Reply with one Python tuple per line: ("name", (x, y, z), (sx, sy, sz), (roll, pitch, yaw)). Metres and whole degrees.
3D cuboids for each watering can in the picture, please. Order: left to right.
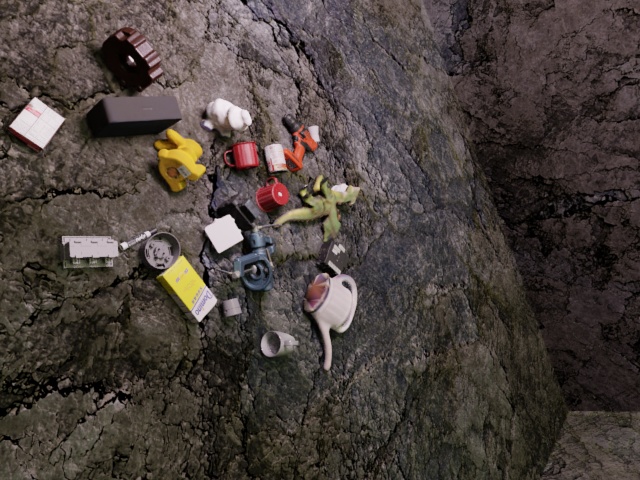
("watering can", (0.030, 0.268, 1.842), (0.221, 0.103, 0.354), (39, 60, -31))

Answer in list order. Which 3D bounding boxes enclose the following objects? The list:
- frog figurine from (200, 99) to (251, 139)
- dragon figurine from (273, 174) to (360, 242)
("frog figurine", (-0.293, -0.408, 1.683), (0.135, 0.158, 0.125), (43, 48, -31))
("dragon figurine", (0.006, -0.098, 1.950), (0.416, 0.122, 0.239), (-45, 118, -27))
